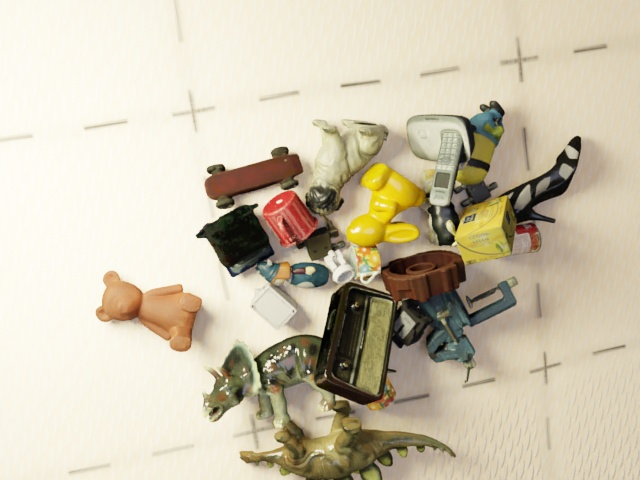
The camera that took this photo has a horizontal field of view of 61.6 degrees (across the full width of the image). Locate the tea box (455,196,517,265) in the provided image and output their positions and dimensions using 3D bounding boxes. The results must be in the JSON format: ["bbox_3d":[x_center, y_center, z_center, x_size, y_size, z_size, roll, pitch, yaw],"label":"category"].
[{"bbox_3d":[0.344,-0.022,1.106,0.098,0.170,0.068,-17,108,27],"label":"tea box"}]

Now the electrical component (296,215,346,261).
[{"bbox_3d":[-0.003,-0.002,1.141,0.102,0.045,0.078,-23,128,-3],"label":"electrical component"}]

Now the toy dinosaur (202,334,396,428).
[{"bbox_3d":[-0.053,0.269,1.134,0.405,0.131,0.192,-20,100,-13],"label":"toy dinosaur"}]

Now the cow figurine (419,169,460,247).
[{"bbox_3d":[0.255,-0.068,1.146,0.068,0.098,0.167,-18,100,0],"label":"cow figurine"}]

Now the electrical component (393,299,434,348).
[{"bbox_3d":[0.184,0.189,1.165,0.075,0.048,0.119,51,126,25],"label":"electrical component"}]

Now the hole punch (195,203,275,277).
[{"bbox_3d":[-0.164,0.003,1.100,0.142,0.092,0.116,-30,66,-5],"label":"hole punch"}]

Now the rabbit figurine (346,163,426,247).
[{"bbox_3d":[0.129,-0.056,1.118,0.162,0.122,0.173,35,90,-18],"label":"rabbit figurine"}]

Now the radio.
[{"bbox_3d":[0.075,0.207,1.105,0.131,0.073,0.229,21,58,-12],"label":"radio"}]

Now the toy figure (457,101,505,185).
[{"bbox_3d":[0.340,-0.204,1.147,0.089,0.082,0.180,29,84,7],"label":"toy figure"}]

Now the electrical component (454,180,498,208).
[{"bbox_3d":[0.347,-0.114,1.192,0.094,0.021,0.063,-30,101,-2],"label":"electrical component"}]

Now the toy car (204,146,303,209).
[{"bbox_3d":[-0.135,-0.127,1.098,0.202,0.053,0.089,-17,81,-7],"label":"toy car"}]

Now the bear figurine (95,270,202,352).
[{"bbox_3d":[-0.341,0.134,1.061,0.196,0.132,0.120,17,91,-17],"label":"bear figurine"}]

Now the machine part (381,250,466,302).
[{"bbox_3d":[0.215,0.072,1.122,0.179,0.179,0.056,-16,103,-7],"label":"machine part"}]

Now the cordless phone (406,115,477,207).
[{"bbox_3d":[0.236,-0.162,1.105,0.088,0.147,0.184,13,90,-47],"label":"cordless phone"}]

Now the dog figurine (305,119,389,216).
[{"bbox_3d":[0.057,-0.147,1.114,0.172,0.121,0.190,0,111,-6],"label":"dog figurine"}]

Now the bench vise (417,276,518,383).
[{"bbox_3d":[0.326,0.163,1.164,0.241,0.129,0.223,-30,82,13],"label":"bench vise"}]

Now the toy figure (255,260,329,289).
[{"bbox_3d":[-0.058,0.070,1.120,0.154,0.058,0.064,4,130,-22],"label":"toy figure"}]

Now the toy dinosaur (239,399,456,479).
[{"bbox_3d":[0.056,0.456,1.170,0.472,0.105,0.198,-9,109,5],"label":"toy dinosaur"}]

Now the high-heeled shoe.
[{"bbox_3d":[0.484,-0.140,1.204,0.145,0.086,0.248,20,74,19],"label":"high-heeled shoe"}]
